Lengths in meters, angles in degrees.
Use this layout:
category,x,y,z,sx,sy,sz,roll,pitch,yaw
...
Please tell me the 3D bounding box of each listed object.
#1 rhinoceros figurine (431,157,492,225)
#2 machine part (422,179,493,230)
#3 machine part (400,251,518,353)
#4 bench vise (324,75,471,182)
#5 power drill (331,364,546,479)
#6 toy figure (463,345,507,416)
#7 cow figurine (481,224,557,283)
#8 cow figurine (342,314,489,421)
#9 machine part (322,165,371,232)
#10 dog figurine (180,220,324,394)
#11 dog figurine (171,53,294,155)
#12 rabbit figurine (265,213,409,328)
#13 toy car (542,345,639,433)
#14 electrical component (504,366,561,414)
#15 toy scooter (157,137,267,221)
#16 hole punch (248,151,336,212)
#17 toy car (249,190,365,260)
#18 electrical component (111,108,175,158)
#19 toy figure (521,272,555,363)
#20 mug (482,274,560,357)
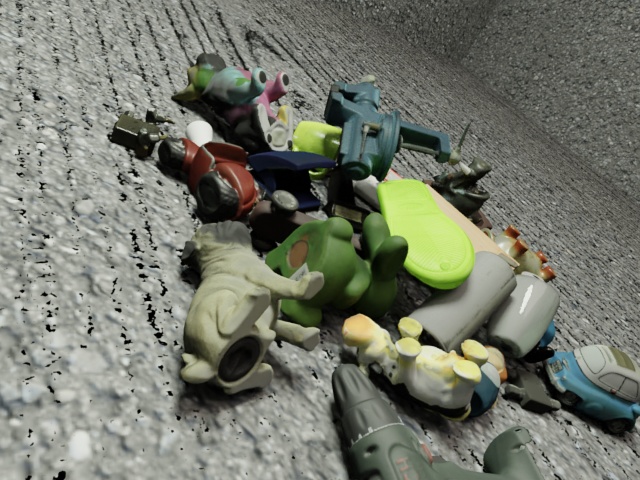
category,x,y,z,sx,sy,sz,roll,pitch,yaw
rhinoceros figurine,0.239,-0.067,0.974,0.073,0.190,0.112,-11,62,-47
machine part,0.267,-0.052,1.112,0.179,0.056,0.179,22,32,-15
machine part,0.189,0.089,0.728,0.079,0.079,0.243,42,61,18
bench vise,0.124,-0.183,0.920,0.241,0.128,0.224,12,46,-5
power drill,0.127,0.223,0.534,0.207,0.086,0.232,17,33,-30
toy figure,0.215,0.178,0.711,0.154,0.058,0.064,-26,100,-58
cow figurine,0.322,0.038,0.980,0.194,0.127,0.086,33,26,-27
cow figurine,0.102,0.148,0.632,0.168,0.098,0.068,18,30,15
machine part,0.043,-0.073,0.945,0.084,0.039,0.139,10,49,-19
dog figurine,-0.112,0.059,0.571,0.191,0.121,0.172,28,28,35
dog figurine,-0.162,-0.240,0.968,0.219,0.191,0.108,7,19,32
rabbit figurine,0.038,0.038,0.691,0.170,0.159,0.121,28,16,-38
toy car,0.424,0.208,0.810,0.161,0.103,0.109,28,28,-9
electrical component,0.298,0.212,0.766,0.094,0.021,0.063,22,30,-15
toy scooter,-0.138,-0.094,0.785,0.135,0.075,0.184,-6,42,-50
hole punch,-0.050,-0.113,0.883,0.116,0.092,0.142,41,33,24
toy car,-0.002,-0.002,0.750,0.202,0.089,0.053,21,34,-15
electrical component,-0.265,-0.164,0.802,0.078,0.045,0.102,24,30,-15
toy figure,0.335,0.122,0.881,0.082,0.089,0.180,62,30,-26
mug,0.277,0.113,0.782,0.107,0.110,0.080,-51,123,-30
